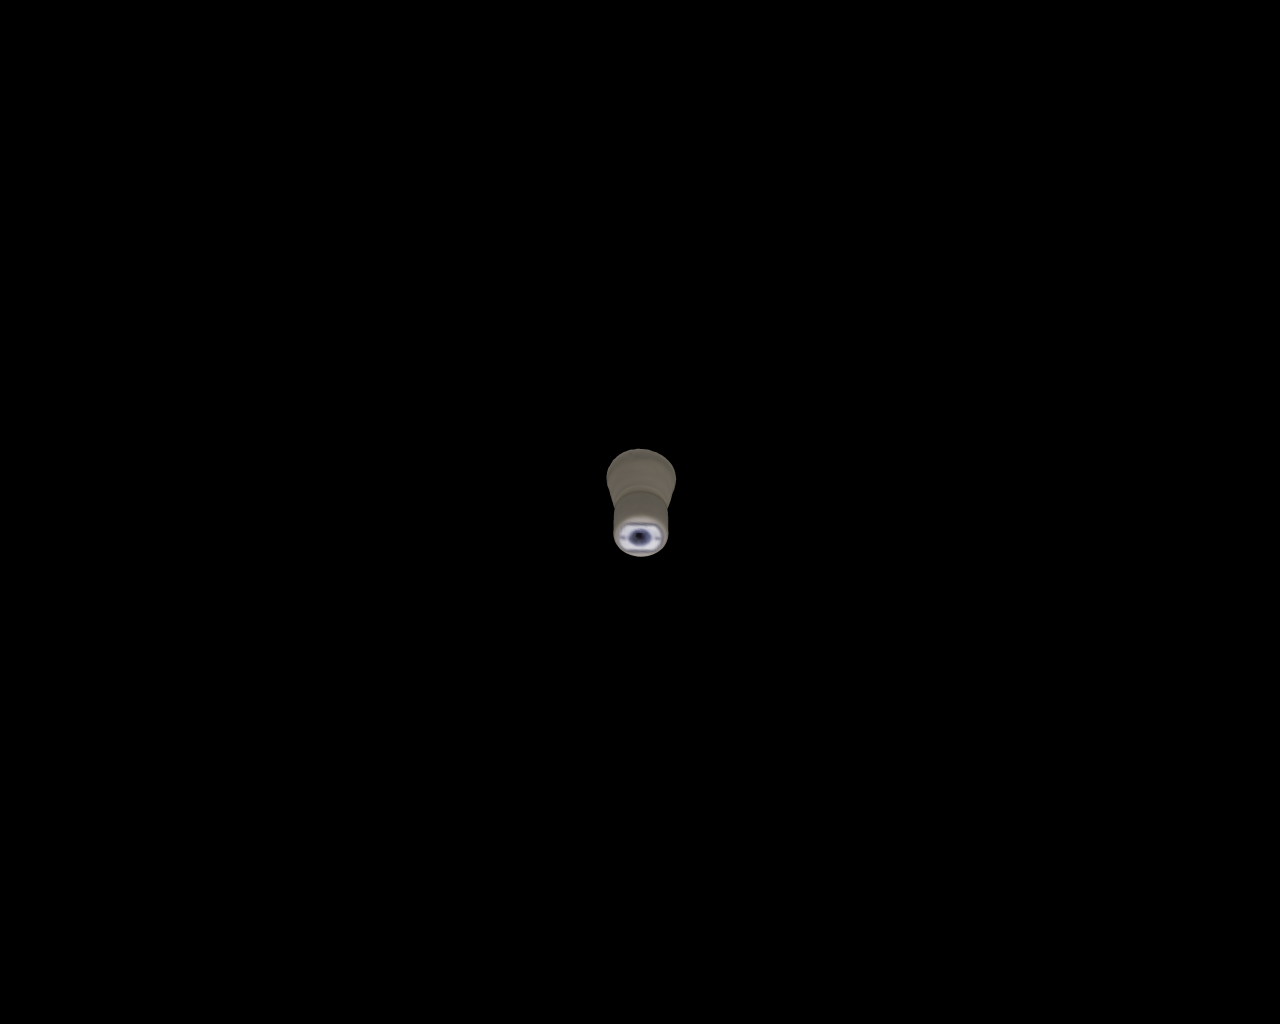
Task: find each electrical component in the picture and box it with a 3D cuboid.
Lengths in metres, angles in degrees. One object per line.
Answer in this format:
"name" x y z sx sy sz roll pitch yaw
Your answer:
"electrical component" 0.001 -0.003 0.650 0.044 0.044 0.065 0 37 0
